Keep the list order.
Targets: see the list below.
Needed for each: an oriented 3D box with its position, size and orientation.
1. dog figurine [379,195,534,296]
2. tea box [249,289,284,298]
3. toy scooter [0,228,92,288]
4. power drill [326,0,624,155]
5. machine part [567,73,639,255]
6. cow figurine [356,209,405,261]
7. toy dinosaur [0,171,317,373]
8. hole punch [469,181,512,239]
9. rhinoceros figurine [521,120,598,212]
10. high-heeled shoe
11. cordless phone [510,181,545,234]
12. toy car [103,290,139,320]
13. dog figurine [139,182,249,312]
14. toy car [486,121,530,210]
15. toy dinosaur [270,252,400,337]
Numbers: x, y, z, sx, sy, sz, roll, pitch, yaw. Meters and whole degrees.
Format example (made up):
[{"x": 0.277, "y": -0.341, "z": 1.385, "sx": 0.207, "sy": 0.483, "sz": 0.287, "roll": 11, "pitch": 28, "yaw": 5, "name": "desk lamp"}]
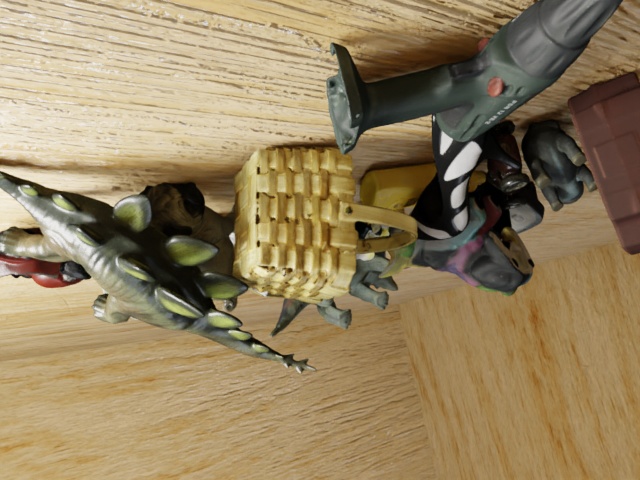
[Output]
[{"x": 0.203, "y": 0.027, "z": 0.867, "sx": 0.219, "sy": 0.191, "sz": 0.108, "roll": -34, "pitch": 171, "yaw": 38, "name": "dog figurine"}, {"x": -0.118, "y": 0.081, "z": 1.192, "sx": 0.098, "sy": 0.068, "sz": 0.169, "roll": 20, "pitch": 179, "yaw": 20, "name": "tea box"}, {"x": -0.419, "y": 0.030, "z": 0.759, "sx": 0.135, "sy": 0.075, "sz": 0.183, "roll": -14, "pitch": 164, "yaw": 10, "name": "toy scooter"}, {"x": 0.111, "y": -0.146, "z": 0.468, "sx": 0.207, "sy": 0.086, "sz": 0.232, "roll": -17, "pitch": 171, "yaw": -8, "name": "power drill"}, {"x": 0.389, "y": -0.089, "z": 0.663, "sx": 0.087, "sy": 0.201, "sz": 0.201, "roll": -21, "pitch": 164, "yaw": 29, "name": "machine part"}, {"x": 0.079, "y": -0.020, "z": 0.973, "sx": 0.098, "sy": 0.068, "sz": 0.167, "roll": -8, "pitch": 152, "yaw": -33, "name": "cow figurine"}, {"x": -0.194, "y": 0.049, "z": 0.630, "sx": 0.199, "sy": 0.105, "sz": 0.470, "roll": -5, "pitch": 145, "yaw": 44, "name": "toy dinosaur"}, {"x": 0.279, "y": -0.044, "z": 0.950, "sx": 0.092, "sy": 0.142, "sz": 0.115, "roll": -23, "pitch": 149, "yaw": 37, "name": "hole punch"}, {"x": 0.335, "y": -0.103, "z": 0.771, "sx": 0.073, "sy": 0.112, "sz": 0.190, "roll": -38, "pitch": 147, "yaw": 19, "name": "rhinoceros figurine"}, {"x": 0.141, "y": -0.076, "z": 0.698, "sx": 0.145, "sy": 0.086, "sz": 0.248, "roll": 23, "pitch": 144, "yaw": -20, "name": "high-heeled shoe"}, {"x": 0.320, "y": -0.055, "z": 1.044, "sx": 0.184, "sy": 0.088, "sz": 0.146, "roll": -2, "pitch": 166, "yaw": -19, "name": "cordless phone"}, {"x": -0.300, "y": 0.048, "z": 0.792, "sx": 0.074, "sy": 0.056, "sz": 0.201, "roll": 5, "pitch": 135, "yaw": 21, "name": "toy car"}, {"x": -0.165, "y": 0.016, "z": 0.723, "sx": 0.121, "sy": 0.172, "sz": 0.190, "roll": -26, "pitch": 172, "yaw": 13, "name": "dog figurine"}, {"x": 0.265, "y": -0.099, "z": 0.773, "sx": 0.053, "sy": 0.089, "sz": 0.202, "roll": -17, "pitch": 168, "yaw": 15, "name": "toy car"}, {"x": 0.021, "y": 0.081, "z": 1.083, "sx": 0.405, "sy": 0.131, "sz": 0.192, "roll": -11, "pitch": -158, "yaw": -38, "name": "toy dinosaur"}]
